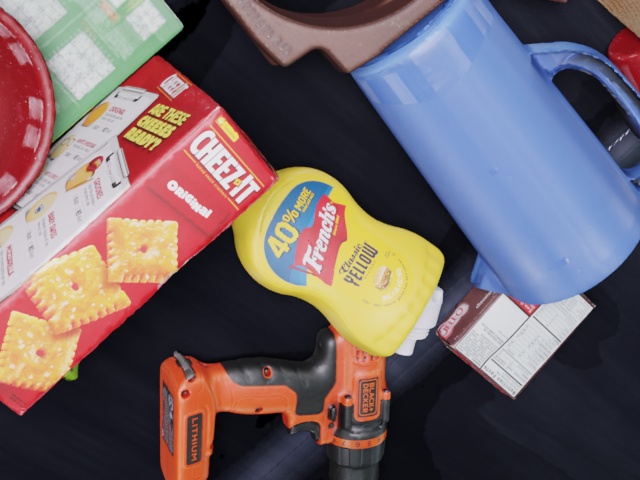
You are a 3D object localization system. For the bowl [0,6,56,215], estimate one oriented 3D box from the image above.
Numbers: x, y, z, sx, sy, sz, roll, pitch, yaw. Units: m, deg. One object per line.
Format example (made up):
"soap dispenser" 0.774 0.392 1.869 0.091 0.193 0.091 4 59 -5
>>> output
"bowl" -0.251 -0.083 0.663 0.161 0.055 0.162 -10 113 -26

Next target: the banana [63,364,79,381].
"banana" -0.122 0.012 0.762 0.198 0.070 0.037 -49 137 7

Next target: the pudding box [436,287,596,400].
"pudding box" 0.168 0.068 0.917 0.113 0.039 0.090 -48 119 3

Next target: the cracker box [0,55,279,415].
"cracker box" -0.146 -0.012 0.693 0.213 0.164 0.072 -42 120 -3

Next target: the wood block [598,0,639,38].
"wood block" 0.300 -0.256 0.802 0.206 0.090 0.091 -38 157 -5

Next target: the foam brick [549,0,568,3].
"foam brick" 0.145 -0.212 0.797 0.078 0.051 0.053 5 106 -23

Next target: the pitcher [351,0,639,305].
"pitcher" 0.140 -0.081 0.801 0.242 0.145 0.149 48 64 -25

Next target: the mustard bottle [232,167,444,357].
"mustard bottle" -0.005 0.001 0.799 0.191 0.058 0.096 34 78 -14

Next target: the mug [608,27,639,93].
"mug" 0.285 -0.131 0.849 0.093 0.117 0.081 -29 114 15

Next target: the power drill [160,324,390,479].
"power drill" -0.033 0.150 0.858 0.187 0.057 0.184 -6 107 -23
